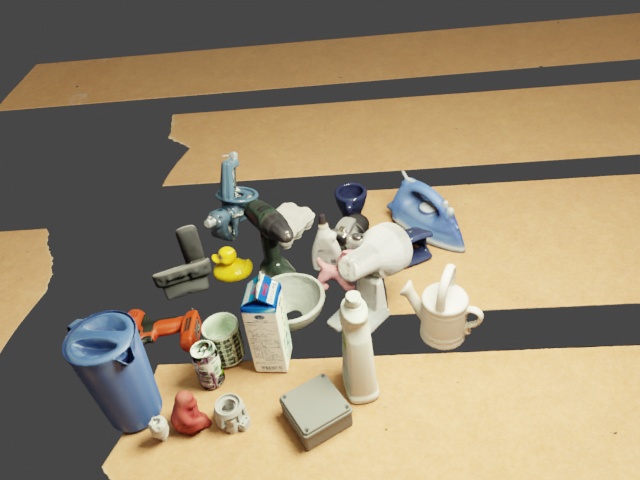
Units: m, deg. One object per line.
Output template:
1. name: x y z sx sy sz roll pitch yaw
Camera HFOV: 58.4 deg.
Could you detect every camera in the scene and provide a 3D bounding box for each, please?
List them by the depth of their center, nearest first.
1. camera: 0.094 -0.015 1.503 0.142 0.101 0.137 13 43 22

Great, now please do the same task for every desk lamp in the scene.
1. desk lamp: 0.110 0.088 1.283 0.117 0.214 0.204 25 48 33

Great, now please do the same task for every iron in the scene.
1. iron: 0.295 -0.082 1.526 0.119 0.142 0.257 -28 44 -25

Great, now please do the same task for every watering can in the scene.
1. watering can: 0.258 0.135 1.221 0.172 0.194 0.101 -1 39 7

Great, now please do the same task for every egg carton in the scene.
1. egg carton: -0.089 -0.043 1.587 0.107 0.069 0.150 18 45 27

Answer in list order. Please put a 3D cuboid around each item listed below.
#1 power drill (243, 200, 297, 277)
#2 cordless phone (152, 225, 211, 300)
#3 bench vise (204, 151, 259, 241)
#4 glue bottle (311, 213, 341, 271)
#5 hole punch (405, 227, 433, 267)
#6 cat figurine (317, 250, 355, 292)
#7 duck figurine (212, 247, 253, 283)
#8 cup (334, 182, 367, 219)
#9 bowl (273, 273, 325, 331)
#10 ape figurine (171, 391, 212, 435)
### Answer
1. power drill: -0.115 0.006 1.419 0.076 0.209 0.228 -24 42 -20
2. cordless phone: -0.352 0.046 1.420 0.148 0.185 0.094 -20 41 -16
3. bench vise: -0.243 -0.118 1.580 0.121 0.220 0.207 3 40 11
4. glue bottle: 0.013 0.005 1.431 0.078 0.173 0.037 1 40 10
5. hole punch: 0.223 0.005 1.469 0.109 0.091 0.100 -20 41 -16
6. cat figurine: 0.052 0.063 1.398 0.127 0.118 0.067 1 39 9
7. duck figurine: -0.228 0.055 1.471 0.104 0.086 0.077 -4 39 3
8. cup: 0.088 -0.093 1.604 0.091 0.095 0.117 -1 39 7
9. bowl: -0.068 0.157 1.333 0.167 0.075 0.167 -4 39 3
10. ape figurine: -0.260 0.333 1.127 0.076 0.092 0.077 -11 39 -6
